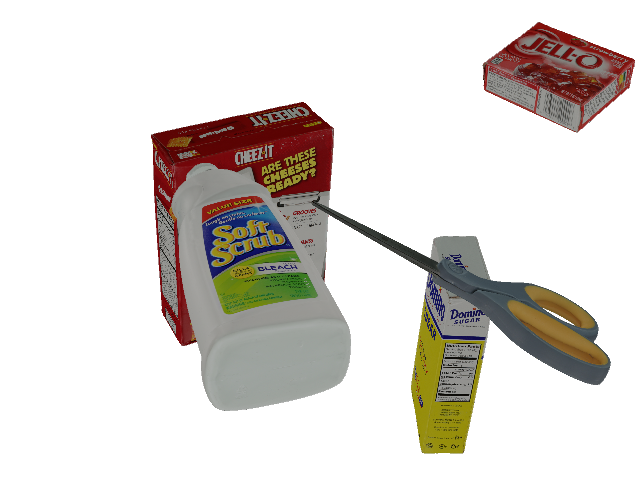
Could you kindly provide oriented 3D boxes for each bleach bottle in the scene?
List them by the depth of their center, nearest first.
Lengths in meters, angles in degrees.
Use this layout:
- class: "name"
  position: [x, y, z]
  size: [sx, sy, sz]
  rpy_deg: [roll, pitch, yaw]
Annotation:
- class: "bleach bottle"
  position: [-0.064, 0.015, 0.778]
  size: [0.102, 0.068, 0.251]
  rpy_deg: [-8, 34, -17]

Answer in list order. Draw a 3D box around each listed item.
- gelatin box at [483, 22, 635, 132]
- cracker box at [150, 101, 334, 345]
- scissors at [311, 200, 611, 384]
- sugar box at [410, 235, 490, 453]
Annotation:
- class: "gelatin box"
  position: [0.180, -0.127, 0.812]
  size: [0.089, 0.030, 0.073]
  rpy_deg: [32, 54, 31]
- class: "cracker box"
  position: [-0.077, -0.016, 1.050]
  size: [0.164, 0.214, 0.072]
  rpy_deg: [-15, 39, -24]
- class: "scissors"
  position: [0.094, 0.022, 0.666]
  size: [0.202, 0.016, 0.096]
  rpy_deg: [35, 24, 19]
- class: "sugar box"
  position: [0.112, 0.093, 0.936]
  size: [0.048, 0.176, 0.093]
  rpy_deg: [0, 33, -3]
